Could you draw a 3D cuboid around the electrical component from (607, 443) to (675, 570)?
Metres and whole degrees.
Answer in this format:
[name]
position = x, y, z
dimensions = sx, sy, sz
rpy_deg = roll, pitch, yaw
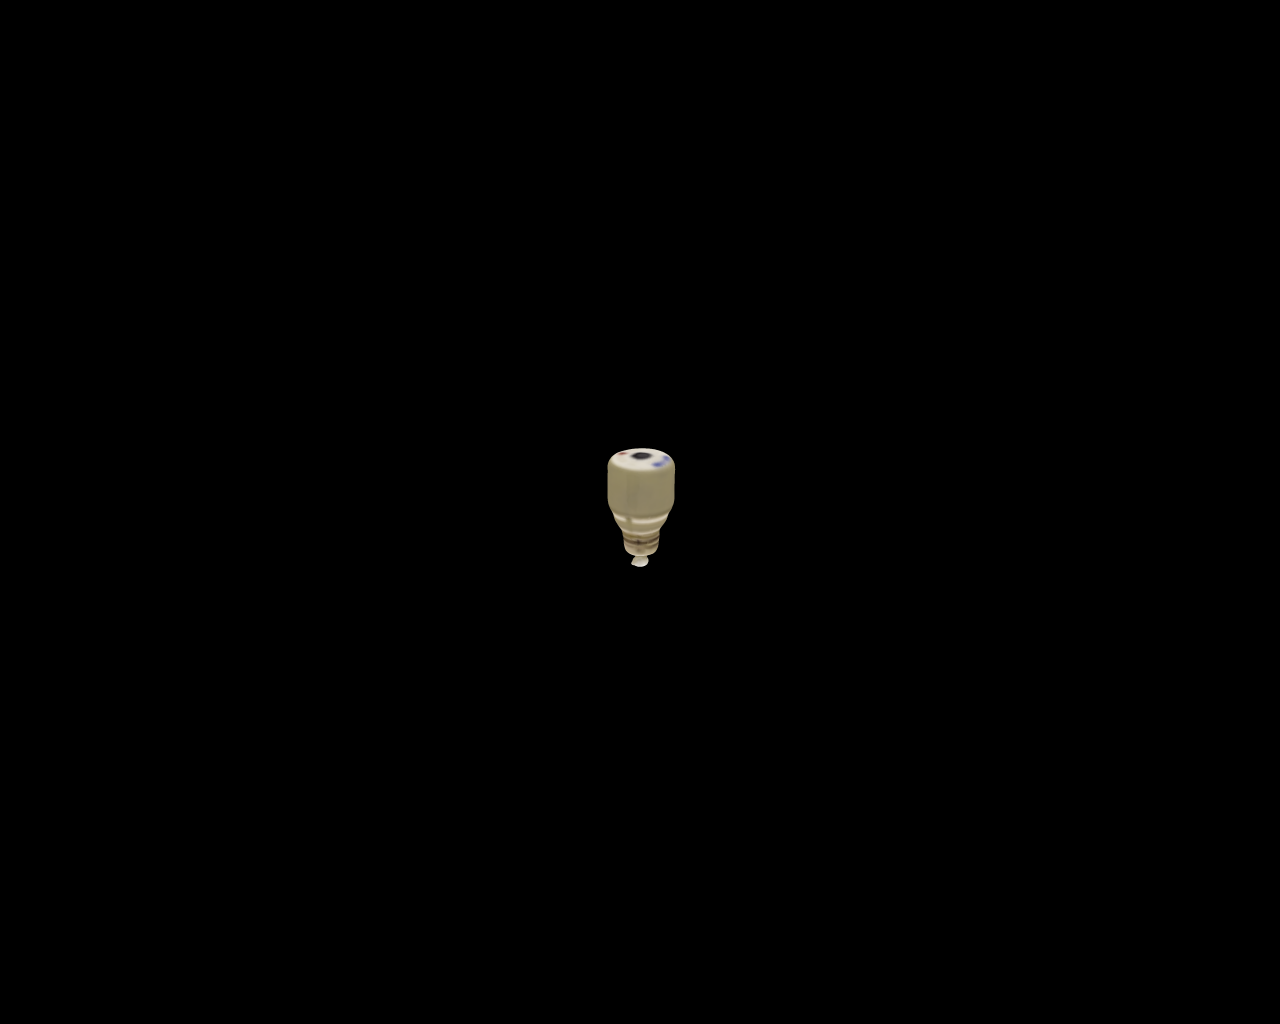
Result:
[electrical component]
position = 0.001, -0.003, 0.650
dimensions = 0.040, 0.078, 0.040
rpy_deg = 0, 24, 0
